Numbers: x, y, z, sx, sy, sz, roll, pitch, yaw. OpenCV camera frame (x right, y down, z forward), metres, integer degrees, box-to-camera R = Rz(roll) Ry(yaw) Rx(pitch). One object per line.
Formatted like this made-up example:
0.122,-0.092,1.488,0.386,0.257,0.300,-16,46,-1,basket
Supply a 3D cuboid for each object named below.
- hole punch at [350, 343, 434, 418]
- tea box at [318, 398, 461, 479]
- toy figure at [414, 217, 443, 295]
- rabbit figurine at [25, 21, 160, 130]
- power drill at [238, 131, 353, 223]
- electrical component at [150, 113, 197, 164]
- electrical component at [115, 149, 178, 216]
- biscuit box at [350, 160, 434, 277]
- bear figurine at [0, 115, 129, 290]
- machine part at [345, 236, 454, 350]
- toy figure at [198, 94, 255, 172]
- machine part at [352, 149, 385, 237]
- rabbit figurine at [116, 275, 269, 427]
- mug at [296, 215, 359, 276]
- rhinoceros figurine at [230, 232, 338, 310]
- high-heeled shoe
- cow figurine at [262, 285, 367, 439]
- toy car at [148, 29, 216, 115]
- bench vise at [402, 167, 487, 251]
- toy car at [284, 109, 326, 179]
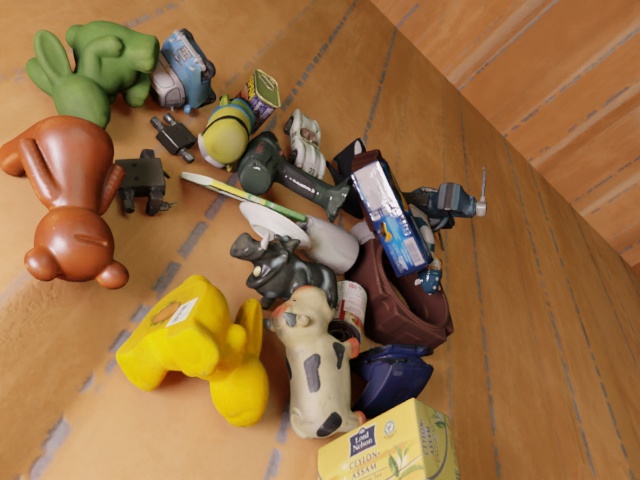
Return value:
0.101,0.207,0.796,0.142,0.116,0.092,17,51,-41,hole punch
0.075,0.270,0.632,0.068,0.169,0.098,32,34,-27,tea box
0.191,0.028,0.993,0.064,0.057,0.154,-7,54,-8,toy figure
-0.318,-0.227,0.746,0.159,0.121,0.170,27,52,-25,rabbit figurine
-0.041,-0.122,0.962,0.207,0.086,0.232,31,25,-4,power drill
-0.230,-0.165,0.870,0.094,0.021,0.063,47,31,-2,electrical component
-0.242,-0.078,0.744,0.078,0.045,0.102,-13,60,-24,electrical component
0.126,-0.037,0.935,0.202,0.059,0.063,65,21,4,biscuit box
-0.282,-0.033,0.600,0.120,0.132,0.196,9,67,-46,bear figurine
0.147,0.101,0.991,0.201,0.087,0.201,29,35,-29,machine part
-0.157,-0.197,0.933,0.082,0.089,0.180,30,37,-14,toy figure
0.115,-0.093,1.062,0.179,0.056,0.179,-16,90,-73,machine part
-0.122,0.135,0.618,0.173,0.122,0.162,54,19,-18,rabbit figurine
-0.002,-0.003,0.914,0.107,0.081,0.110,37,0,-42,mug
-0.046,0.049,0.778,0.190,0.073,0.112,26,69,-39,rhinoceros figurine
0.088,-0.139,1.193,0.145,0.086,0.249,54,34,-3,high-heeled shoe
-0.012,0.156,0.697,0.127,0.085,0.195,8,73,-43,cow figurine
-0.237,-0.267,0.890,0.103,0.162,0.109,-37,94,-15,toy car
0.286,-0.068,1.272,0.240,0.224,0.129,41,45,-64,bench vise
-0.030,-0.196,1.122,0.073,0.056,0.202,27,37,-32,toy car
